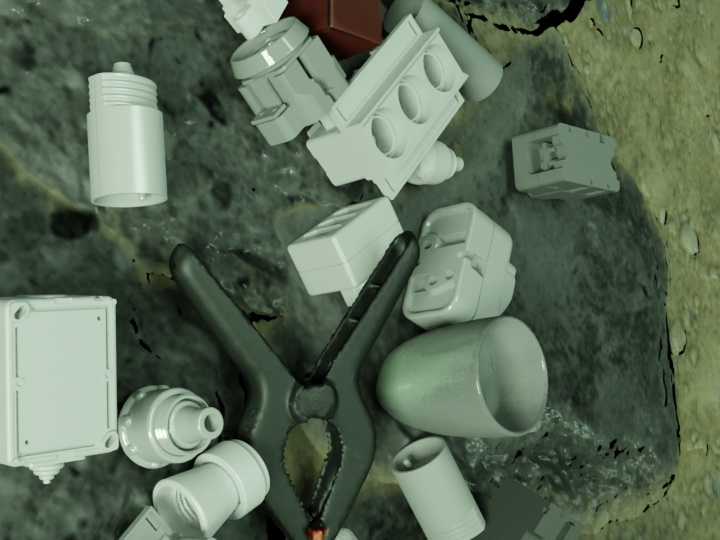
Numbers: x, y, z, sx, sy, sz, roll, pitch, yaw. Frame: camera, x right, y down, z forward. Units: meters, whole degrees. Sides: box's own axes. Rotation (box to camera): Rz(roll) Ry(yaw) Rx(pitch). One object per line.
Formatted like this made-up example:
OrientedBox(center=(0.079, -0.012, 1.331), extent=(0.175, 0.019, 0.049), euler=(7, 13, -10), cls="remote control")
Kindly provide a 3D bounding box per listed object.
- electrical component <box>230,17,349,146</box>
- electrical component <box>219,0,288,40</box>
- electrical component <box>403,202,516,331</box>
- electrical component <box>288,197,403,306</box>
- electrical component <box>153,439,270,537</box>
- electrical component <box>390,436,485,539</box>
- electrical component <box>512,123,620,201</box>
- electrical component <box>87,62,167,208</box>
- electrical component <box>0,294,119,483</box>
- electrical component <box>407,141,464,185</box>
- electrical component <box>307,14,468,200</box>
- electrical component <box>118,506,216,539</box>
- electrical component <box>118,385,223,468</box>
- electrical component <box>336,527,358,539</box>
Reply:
OrientedBox(center=(-0.049, -0.129, 0.712), extent=(0.057, 0.058, 0.078), euler=(56, 49, -26), cls="electrical component")
OrientedBox(center=(-0.075, -0.194, 0.707), extent=(0.055, 0.048, 0.066), euler=(49, 51, -37), cls="electrical component")
OrientedBox(center=(0.078, 0.005, 0.816), extent=(0.059, 0.054, 0.095), euler=(34, 59, -36), cls="electrical component")
OrientedBox(center=(0.000, 0.000, 0.742), extent=(0.066, 0.047, 0.076), euler=(-39, 110, -43), cls="electrical component")
OrientedBox(center=(-0.086, 0.130, 0.631), extent=(0.055, 0.045, 0.045), euler=(-30, 103, -45), cls="electrical component")
OrientedBox(center=(0.058, 0.165, 0.772), extent=(0.043, 0.043, 0.081), euler=(-41, 111, -42), cls="electrical component")
OrientedBox(center=(0.175, -0.091, 0.933), extent=(0.089, 0.056, 0.050), euler=(5, 79, -45), cls="electrical component")
OrientedBox(center=(-0.136, -0.080, 0.623), extent=(0.043, 0.043, 0.081), euler=(2, 80, -45), cls="electrical component")
OrientedBox(center=(-0.167, 0.061, 0.556), extent=(0.062, 0.061, 0.096), euler=(-1, 91, -46), cls="electrical component")
OrientedBox(center=(0.057, -0.082, 0.827), extent=(0.061, 0.035, 0.035), euler=(-3, 84, -48), cls="electrical component")
OrientedBox(center=(0.019, -0.115, 0.773), extent=(0.078, 0.063, 0.121), euler=(54, 49, -23), cls="electrical component")
OrientedBox(center=(-0.099, 0.174, 0.596), extent=(0.081, 0.064, 0.042), euler=(57, 49, -22), cls="electrical component")
OrientedBox(center=(-0.103, 0.088, 0.609), extent=(0.048, 0.062, 0.048), euler=(11, 74, -44), cls="electrical component")
OrientedBox(center=(-0.001, 0.212, 0.702), extent=(0.081, 0.043, 0.043), euler=(56, 49, -22), cls="electrical component")
